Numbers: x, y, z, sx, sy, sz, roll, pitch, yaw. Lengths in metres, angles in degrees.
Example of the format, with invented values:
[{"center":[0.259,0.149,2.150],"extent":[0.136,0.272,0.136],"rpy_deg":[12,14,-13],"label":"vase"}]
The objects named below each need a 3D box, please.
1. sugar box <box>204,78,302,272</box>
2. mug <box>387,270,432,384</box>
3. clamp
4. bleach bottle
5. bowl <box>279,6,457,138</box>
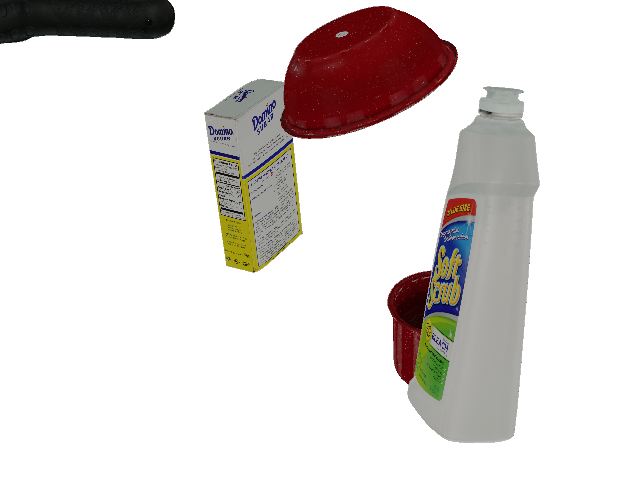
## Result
[{"center":[-0.066,-0.065,1.077],"extent":[0.048,0.176,0.093],"rpy_deg":[12,35,30],"label":"sugar box"},{"center":[0.118,0.083,1.006],"extent":[0.117,0.081,0.093],"rpy_deg":[-30,45,-31],"label":"mug"},{"center":[-0.174,-0.138,0.615],"extent":[0.171,0.039,0.120],"rpy_deg":[-4,22,-11],"label":"clamp"},{"center":[0.116,0.014,0.778],"extent":[0.068,0.251,0.103],"rpy_deg":[1,14,-13],"label":"bleach bottle"},{"center":[0.030,-0.151,0.895],"extent":[0.162,0.055,0.162],"rpy_deg":[-21,27,11],"label":"bowl"}]
